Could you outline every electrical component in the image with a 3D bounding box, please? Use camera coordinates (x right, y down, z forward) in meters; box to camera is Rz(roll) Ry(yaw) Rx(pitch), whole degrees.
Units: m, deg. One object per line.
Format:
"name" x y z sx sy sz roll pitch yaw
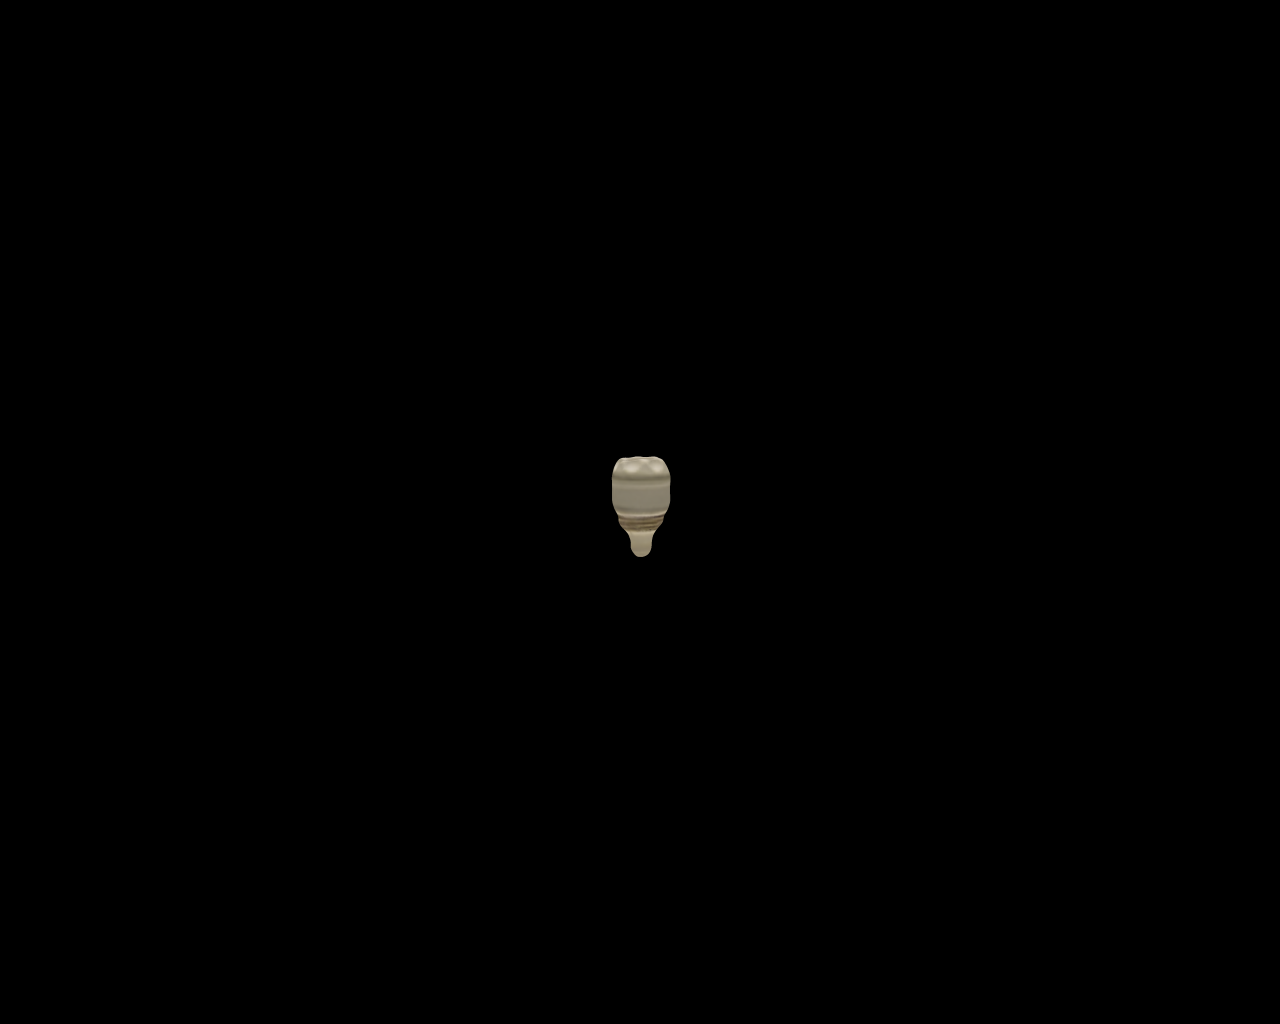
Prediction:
"electrical component" 0.001 -0.003 0.650 0.035 0.061 0.035 0 8 0
